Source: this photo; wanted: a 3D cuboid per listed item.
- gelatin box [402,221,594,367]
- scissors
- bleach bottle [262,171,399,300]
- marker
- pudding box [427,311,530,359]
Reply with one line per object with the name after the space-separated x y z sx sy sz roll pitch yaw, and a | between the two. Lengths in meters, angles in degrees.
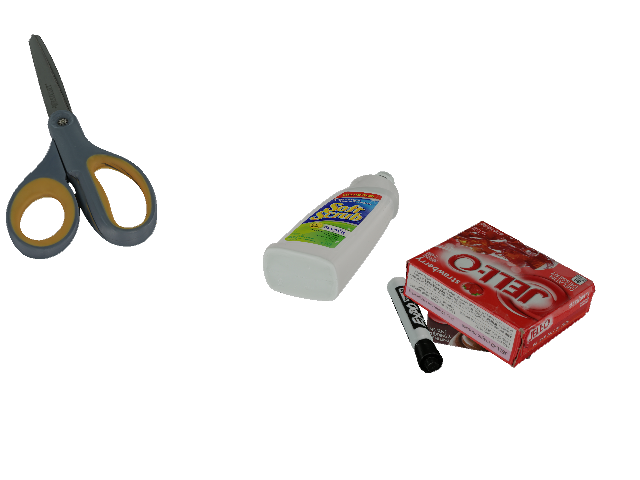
0.106 0.029 0.641 0.073 0.030 0.089 -26 44 -37 | gelatin box
-0.174 -0.058 0.665 0.096 0.016 0.202 -30 56 -22 | scissors
0.027 -0.020 1.345 0.103 0.068 0.250 11 35 22 | bleach bottle
0.075 0.067 0.853 0.020 0.020 0.121 0 28 -10 | marker
0.169 0.067 1.106 0.114 0.090 0.039 8 21 15 | pudding box
